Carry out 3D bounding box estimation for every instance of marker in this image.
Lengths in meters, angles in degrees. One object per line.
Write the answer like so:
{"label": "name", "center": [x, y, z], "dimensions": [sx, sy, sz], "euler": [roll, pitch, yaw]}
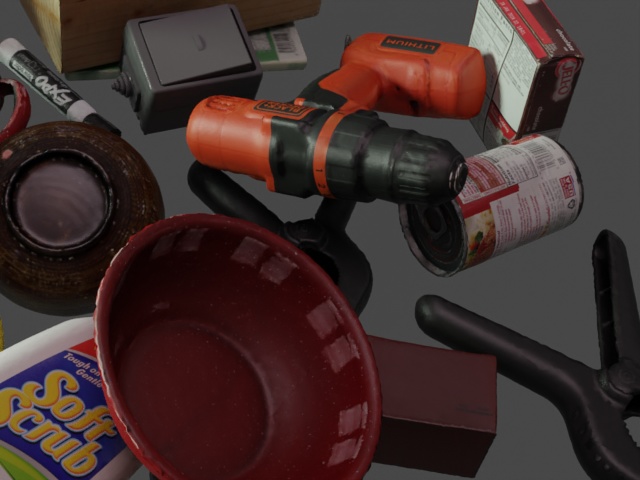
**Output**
{"label": "marker", "center": [-0.178, -0.099, 0.732], "dimensions": [0.121, 0.020, 0.020], "euler": [40, 54, 21]}

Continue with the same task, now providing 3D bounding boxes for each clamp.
{"label": "clamp", "center": [-0.004, 0.001, 0.668], "dimensions": [0.120, 0.039, 0.171], "euler": [-14, 51, -16]}
{"label": "clamp", "center": [0.161, 0.088, 0.624], "dimensions": [0.164, 0.036, 0.210], "euler": [-12, 55, -23]}

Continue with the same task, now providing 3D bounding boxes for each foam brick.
{"label": "foam brick", "center": [0.055, 0.093, 0.591], "dimensions": [0.078, 0.051, 0.053], "euler": [10, 49, -2]}

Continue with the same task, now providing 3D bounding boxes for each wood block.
{"label": "wood block", "center": [-0.104, -0.200, 0.767], "dimensions": [0.205, 0.090, 0.091], "euler": [-19, 57, -24]}

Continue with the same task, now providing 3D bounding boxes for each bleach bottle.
{"label": "bleach bottle", "center": [-0.135, 0.087, 0.531], "dimensions": [0.102, 0.068, 0.250], "euler": [49, 44, -2]}

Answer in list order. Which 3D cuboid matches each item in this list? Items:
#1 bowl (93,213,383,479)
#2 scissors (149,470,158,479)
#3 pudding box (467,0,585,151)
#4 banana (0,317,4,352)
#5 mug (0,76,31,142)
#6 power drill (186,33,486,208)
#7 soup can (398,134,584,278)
{"label": "bowl", "center": [-0.048, 0.069, 0.529], "dimensions": [0.161, 0.055, 0.162], "euler": [22, 49, -27]}
{"label": "scissors", "center": [0.004, 0.157, 0.549], "dimensions": [0.202, 0.016, 0.096], "euler": [16, 50, 3]}
{"label": "pudding box", "center": [0.136, -0.112, 0.743], "dimensions": [0.039, 0.113, 0.090], "euler": [-11, 53, -16]}
{"label": "banana", "center": [-0.211, 0.098, 0.531], "dimensions": [0.069, 0.037, 0.197], "euler": [43, 52, -22]}
{"label": "mug", "center": [-0.231, -0.067, 0.643], "dimensions": [0.117, 0.093, 0.081], "euler": [-8, 55, 6]}
{"label": "power drill", "center": [0.036, -0.080, 0.682], "dimensions": [0.185, 0.057, 0.187], "euler": [15, 29, 28]}
{"label": "soup can", "center": [0.111, -0.024, 0.692], "dimensions": [0.102, 0.069, 0.068], "euler": [-20, 56, -27]}
